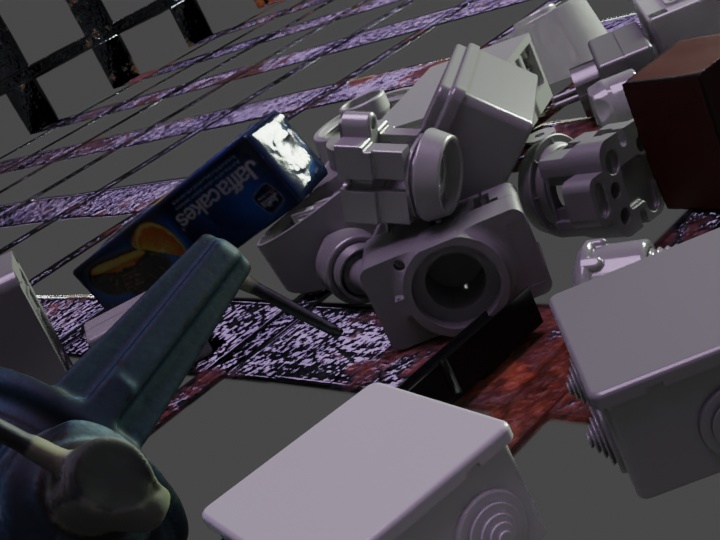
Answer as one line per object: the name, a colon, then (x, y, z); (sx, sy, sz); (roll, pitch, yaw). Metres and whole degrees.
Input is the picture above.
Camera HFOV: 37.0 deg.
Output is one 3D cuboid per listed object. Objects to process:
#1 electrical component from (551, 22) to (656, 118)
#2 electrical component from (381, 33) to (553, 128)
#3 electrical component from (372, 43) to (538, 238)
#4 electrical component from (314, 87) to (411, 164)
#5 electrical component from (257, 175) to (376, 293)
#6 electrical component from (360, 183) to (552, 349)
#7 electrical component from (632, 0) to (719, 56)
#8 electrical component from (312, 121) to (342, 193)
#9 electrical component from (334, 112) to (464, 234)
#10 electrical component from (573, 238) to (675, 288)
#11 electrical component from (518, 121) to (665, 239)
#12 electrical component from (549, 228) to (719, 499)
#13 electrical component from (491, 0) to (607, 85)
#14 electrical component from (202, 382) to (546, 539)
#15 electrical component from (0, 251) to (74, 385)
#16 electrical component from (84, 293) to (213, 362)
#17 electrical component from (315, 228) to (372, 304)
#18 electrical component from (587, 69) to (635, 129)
electrical component: (0.172, -0.132, 0.759); (0.076, 0.047, 0.083); (-21, 20, 15)
electrical component: (0.079, -0.112, 0.802); (0.089, 0.061, 0.150); (-14, 22, 31)
electrical component: (0.058, -0.065, 0.634); (0.108, 0.056, 0.108); (-68, 1, -63)
electrical component: (0.013, -0.114, 0.894); (0.108, 0.060, 0.108); (-23, 19, 9)
electrical component: (-0.020, -0.030, 0.710); (0.099, 0.064, 0.099); (-23, 19, 8)
electrical component: (0.050, -0.001, 0.566); (0.089, 0.050, 0.055); (-22, 18, 11)
electrical component: (0.260, -0.187, 0.777); (0.109, 0.056, 0.108); (-21, 20, 15)
electrical component: (-0.004, -0.076, 0.789); (0.044, 0.079, 0.077); (6, 33, 27)
electrical component: (0.022, -0.050, 0.561); (0.055, 0.066, 0.048); (5, 31, 23)
electrical component: (0.125, 0.008, 0.460); (0.062, 0.048, 0.048); (-8, 25, 26)
electrical component: (0.124, -0.047, 0.582); (0.057, 0.058, 0.078); (-3, 23, 48)
electrical component: (0.124, 0.030, 0.392); (0.100, 0.048, 0.099); (-23, 19, 9)
electrical component: (0.168, -0.198, 0.950); (0.099, 0.064, 0.099); (-29, 6, 3)
electrical component: (0.005, 0.090, 0.385); (0.100, 0.048, 0.100); (-35, 21, -24)
electrical component: (-0.217, 0.054, 0.667); (0.057, 0.113, 0.078); (-27, 19, -11)
electrical component: (-0.130, 0.048, 0.672); (0.066, 0.047, 0.077); (-28, 21, -9)
electrical component: (0.000, 0.000, 0.638); (0.043, 0.043, 0.062); (-29, 20, -9)
electrical component: (0.182, -0.110, 0.695); (0.062, 0.043, 0.043); (-21, 20, 11)
